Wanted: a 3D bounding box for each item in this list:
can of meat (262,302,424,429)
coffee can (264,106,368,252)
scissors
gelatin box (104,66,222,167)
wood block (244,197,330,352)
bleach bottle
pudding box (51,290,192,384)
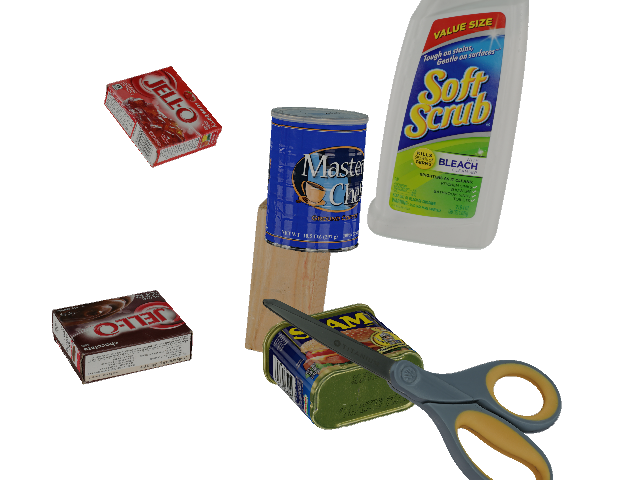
[{"bbox_3d":[0.018,0.098,0.827,0.101,0.057,0.084,-11,27,-25],"label":"can of meat"},{"bbox_3d":[-0.005,-0.067,1.134,0.103,0.140,0.103,4,12,-1],"label":"coffee can"},{"bbox_3d":[0.067,0.075,0.649,0.096,0.202,0.016,-45,-6,-33],"label":"scissors"},{"bbox_3d":[-0.147,-0.117,0.992,0.073,0.089,0.030,-23,-25,-35],"label":"gelatin box"},{"bbox_3d":[-0.041,0.046,1.457,0.090,0.206,0.090,11,22,10],"label":"wood block"},{"bbox_3d":[0.093,-0.121,0.763,0.103,0.251,0.068,9,27,12],"label":"bleach bottle"},{"bbox_3d":[-0.192,0.091,1.031,0.113,0.039,0.090,-12,29,-28],"label":"pudding box"}]
